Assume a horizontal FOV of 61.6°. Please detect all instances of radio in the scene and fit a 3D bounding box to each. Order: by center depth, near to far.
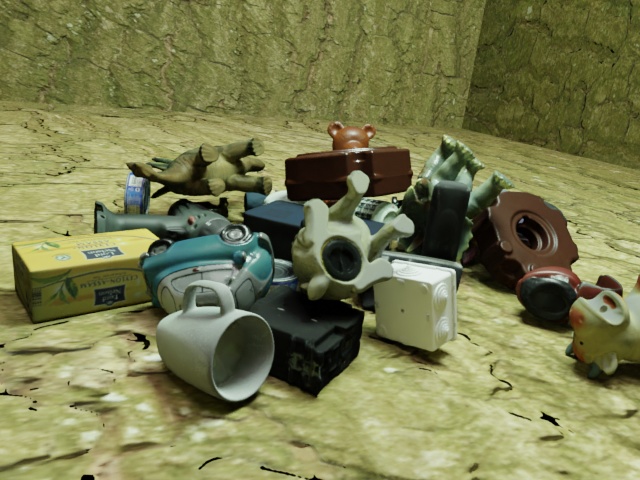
[{"bbox_3d":[-0.002,-0.003,0.883,0.230,0.073,0.131,14,19,16],"label":"radio"}]

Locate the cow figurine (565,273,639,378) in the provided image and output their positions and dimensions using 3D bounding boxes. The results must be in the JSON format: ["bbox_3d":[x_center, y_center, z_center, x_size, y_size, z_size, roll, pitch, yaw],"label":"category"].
[{"bbox_3d":[0.381,0.110,0.635,0.195,0.127,0.085,18,17,-13],"label":"cow figurine"}]

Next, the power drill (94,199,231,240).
[{"bbox_3d":[-0.236,-0.014,0.822,0.207,0.085,0.232,-7,21,-25],"label":"power drill"}]

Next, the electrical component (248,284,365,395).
[{"bbox_3d":[-0.018,0.100,0.592,0.115,0.058,0.134,17,21,22],"label":"electrical component"}]

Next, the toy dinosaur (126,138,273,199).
[{"bbox_3d":[-0.194,-0.132,1.007,0.199,0.105,0.471,1,6,26],"label":"toy dinosaur"}]

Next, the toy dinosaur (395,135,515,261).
[{"bbox_3d":[0.203,-0.069,0.918,0.131,0.192,0.405,41,14,0],"label":"toy dinosaur"}]

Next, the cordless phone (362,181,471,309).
[{"bbox_3d":[0.124,0.005,0.724,0.147,0.184,0.089,9,23,7],"label":"cordless phone"}]

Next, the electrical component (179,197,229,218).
[{"bbox_3d":[-0.219,-0.060,1.018,0.102,0.045,0.078,-3,22,-25],"label":"electrical component"}]

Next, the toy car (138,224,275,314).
[{"bbox_3d":[-0.130,0.052,0.631,0.162,0.109,0.103,-6,38,-9],"label":"toy car"}]

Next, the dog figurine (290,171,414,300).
[{"bbox_3d":[0.000,0.026,0.660,0.172,0.121,0.190,-36,-1,-35],"label":"dog figurine"}]

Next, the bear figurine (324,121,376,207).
[{"bbox_3d":[0.067,-0.149,1.148,0.120,0.195,0.132,6,19,-13],"label":"bear figurine"}]

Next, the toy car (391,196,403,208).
[{"bbox_3d":[0.184,-0.050,1.117,0.074,0.056,0.202,3,17,6],"label":"toy car"}]

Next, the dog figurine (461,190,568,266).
[{"bbox_3d":[0.333,-0.012,0.983,0.192,0.108,0.219,22,28,33],"label":"dog figurine"}]

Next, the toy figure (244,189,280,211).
[{"bbox_3d":[-0.077,-0.077,1.094,0.154,0.057,0.064,-3,-5,-18],"label":"toy figure"}]

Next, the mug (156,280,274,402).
[{"bbox_3d":[-0.112,0.092,0.518,0.107,0.109,0.081,3,21,38],"label":"mug"}]

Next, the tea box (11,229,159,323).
[{"bbox_3d":[-0.278,0.038,0.668,0.169,0.068,0.098,-8,23,-40],"label":"tea box"}]

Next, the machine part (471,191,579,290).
[{"bbox_3d":[0.336,-0.001,0.878,0.179,0.056,0.179,10,57,-16],"label":"machine part"}]

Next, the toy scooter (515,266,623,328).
[{"bbox_3d":[0.373,0.079,0.763,0.184,0.075,0.135,15,20,16],"label":"toy scooter"}]

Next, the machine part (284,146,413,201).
[{"bbox_3d":[0.051,-0.122,0.982,0.202,0.087,0.201,3,11,37],"label":"machine part"}]
